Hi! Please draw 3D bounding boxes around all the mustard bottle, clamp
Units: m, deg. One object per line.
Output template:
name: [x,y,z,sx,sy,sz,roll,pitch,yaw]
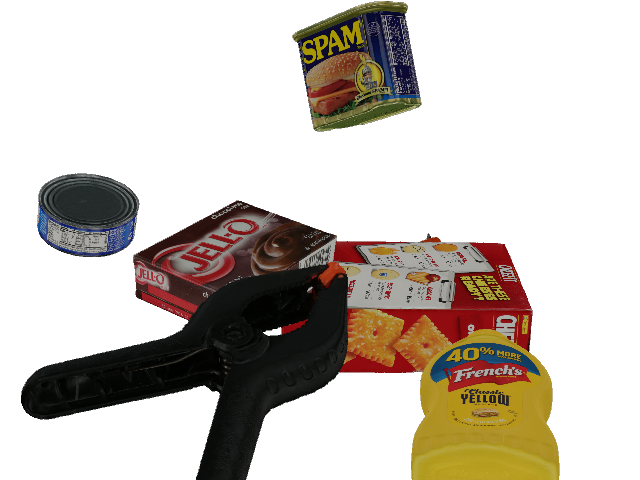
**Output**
mustard bottle: [0.120,0.118,0.773,0.096,0.058,0.191,0,24,10]
clamp: [-0.037,0.064,0.497,0.171,0.039,0.120,-28,50,-33]

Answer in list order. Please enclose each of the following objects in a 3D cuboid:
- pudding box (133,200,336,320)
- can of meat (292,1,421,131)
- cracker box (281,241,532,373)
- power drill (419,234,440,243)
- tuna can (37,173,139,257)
pudding box: [-0.057,0.018,0.724,0.090,0.039,0.113,21,31,29]
can of meat: [0.031,-0.142,0.885,0.102,0.084,0.057,-12,-3,44]
cracker box: [0.074,0.060,0.987,0.213,0.072,0.164,1,21,1]
power drill: [0.053,0.049,1.238,0.187,0.057,0.184,-2,28,2]
tuna can: [-0.202,-0.022,0.928,0.086,0.034,0.086,9,32,-6]
